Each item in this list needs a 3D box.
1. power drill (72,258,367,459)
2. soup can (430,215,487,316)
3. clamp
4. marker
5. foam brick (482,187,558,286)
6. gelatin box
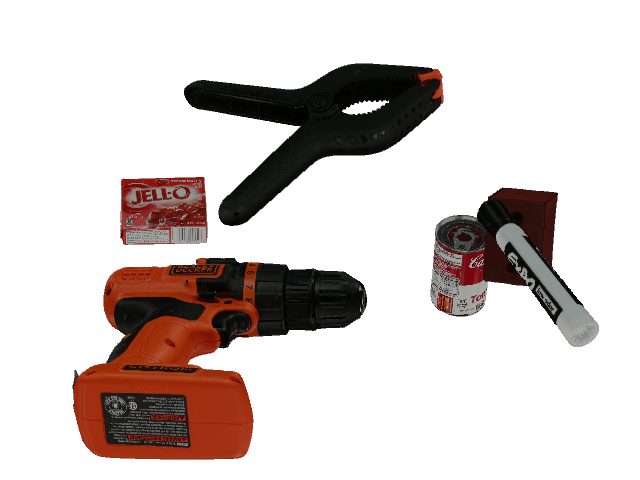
[{"bbox_3d":[-0.066,0.068,0.685,0.184,0.057,0.187,-2,21,7],"label":"power drill"},{"bbox_3d":[0.165,0.031,1.252,0.068,0.102,0.068,0,38,0],"label":"soup can"},{"bbox_3d":[-0.001,-0.089,0.848,0.210,0.164,0.036,-11,-42,0],"label":"clamp"},{"bbox_3d":[0.124,0.015,0.625,0.020,0.020,0.121,0,37,-25],"label":"marker"},{"bbox_3d":[0.175,-0.003,0.937,0.053,0.078,0.051,7,16,22],"label":"foam brick"},{"bbox_3d":[-0.164,-0.032,1.116,0.089,0.073,0.030,-1,-42,-8],"label":"gelatin box"}]
